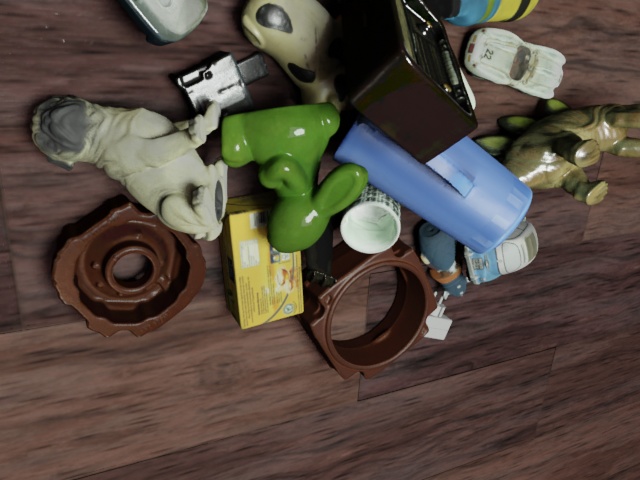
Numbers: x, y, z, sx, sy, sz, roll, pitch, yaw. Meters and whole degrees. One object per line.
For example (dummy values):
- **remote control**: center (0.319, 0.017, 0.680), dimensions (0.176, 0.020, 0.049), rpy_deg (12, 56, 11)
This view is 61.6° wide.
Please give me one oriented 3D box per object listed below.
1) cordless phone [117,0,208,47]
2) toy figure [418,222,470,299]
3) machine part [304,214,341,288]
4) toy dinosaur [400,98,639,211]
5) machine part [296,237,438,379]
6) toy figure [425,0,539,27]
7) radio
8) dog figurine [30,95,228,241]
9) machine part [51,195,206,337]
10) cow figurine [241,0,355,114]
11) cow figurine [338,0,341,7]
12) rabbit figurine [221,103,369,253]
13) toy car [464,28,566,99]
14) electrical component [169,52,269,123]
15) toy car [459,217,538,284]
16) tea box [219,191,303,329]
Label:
- **cordless phone**: center (-0.142, -0.306, 0.547), dimensions (0.184, 0.089, 0.146), rpy_deg (-39, 122, -2)
- **toy figure**: center (0.209, 0.034, 0.898), dimensions (0.064, 0.058, 0.154), rpy_deg (-15, 129, 20)
- **machine part**: center (-0.002, -0.002, 0.750), dimensions (0.084, 0.039, 0.139), rpy_deg (12, 62, -36)
- **toy dinosaur**: center (0.347, -0.130, 0.820), dimensions (0.471, 0.199, 0.104), rpy_deg (-24, 120, -18)
- **machine part**: center (0.074, 0.103, 0.840), dimensions (0.201, 0.087, 0.200), rpy_deg (-34, 122, -10)
- **toy figure**: center (0.228, -0.338, 0.744), dimensions (0.180, 0.082, 0.089), rpy_deg (-27, 141, -24)
- **radio**: center (0.092, -0.198, 0.582), dimensions (0.131, 0.230, 0.073), rpy_deg (33, 130, -32)
- **dog figurine**: center (-0.208, -0.076, 0.600), dimensions (0.191, 0.121, 0.172), rpy_deg (-1, 105, 3)
- **machine part**: center (-0.235, 0.033, 0.667), dimensions (0.179, 0.056, 0.179), rpy_deg (-11, 115, -25)
- **cow figurine**: center (-0.014, -0.226, 0.661), dimensions (0.194, 0.086, 0.127), rpy_deg (33, 87, -36)
- **cow figurine**: center (0.085, -0.357, 0.672), dimensions (0.098, 0.068, 0.167), rpy_deg (20, 99, -26)
- **rabbit figurine**: center (-0.022, -0.071, 0.643), dimensions (0.159, 0.121, 0.170), rpy_deg (-5, 100, 11)
- **toy car**: center (0.305, -0.269, 0.826), dimensions (0.201, 0.056, 0.073), rpy_deg (6, 107, -29)
- **electrical component**: center (-0.111, -0.186, 0.648), dimensions (0.119, 0.048, 0.074), rpy_deg (-26, 121, -15)
- **toy car**: center (0.302, 0.005, 0.885), dimensions (0.161, 0.103, 0.109), rpy_deg (-35, 116, -45)
- **tea box**: center (-0.081, 0.026, 0.737), dimensions (0.098, 0.068, 0.169), rpy_deg (-11, 116, -23)
